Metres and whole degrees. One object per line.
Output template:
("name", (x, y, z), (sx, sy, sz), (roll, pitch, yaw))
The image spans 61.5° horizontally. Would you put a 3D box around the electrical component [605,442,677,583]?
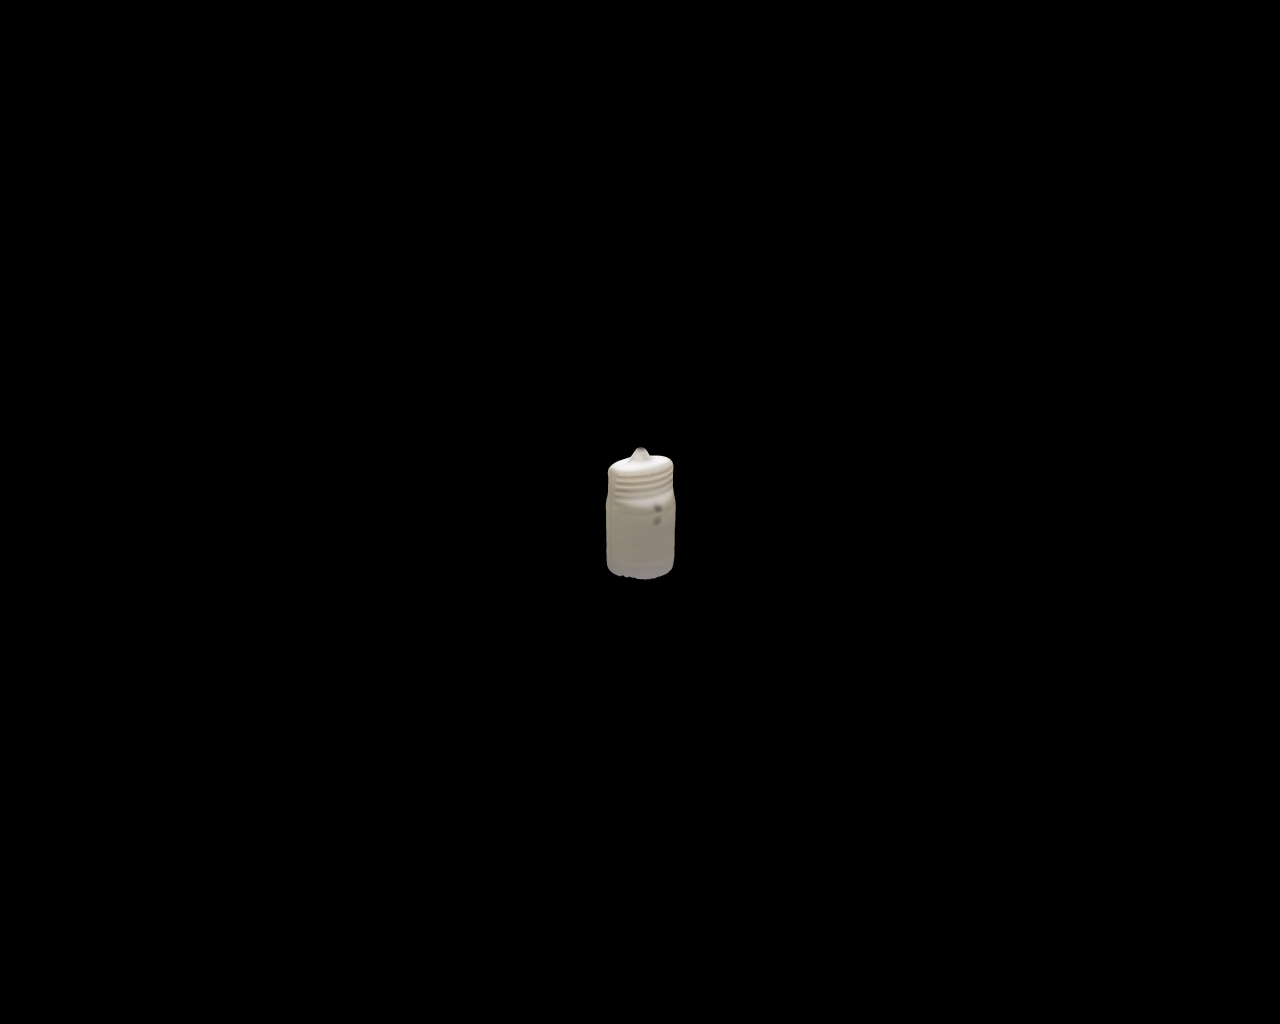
("electrical component", (0.001, -0.003, 0.650), (0.043, 0.080, 0.043), (0, 22, 0))
